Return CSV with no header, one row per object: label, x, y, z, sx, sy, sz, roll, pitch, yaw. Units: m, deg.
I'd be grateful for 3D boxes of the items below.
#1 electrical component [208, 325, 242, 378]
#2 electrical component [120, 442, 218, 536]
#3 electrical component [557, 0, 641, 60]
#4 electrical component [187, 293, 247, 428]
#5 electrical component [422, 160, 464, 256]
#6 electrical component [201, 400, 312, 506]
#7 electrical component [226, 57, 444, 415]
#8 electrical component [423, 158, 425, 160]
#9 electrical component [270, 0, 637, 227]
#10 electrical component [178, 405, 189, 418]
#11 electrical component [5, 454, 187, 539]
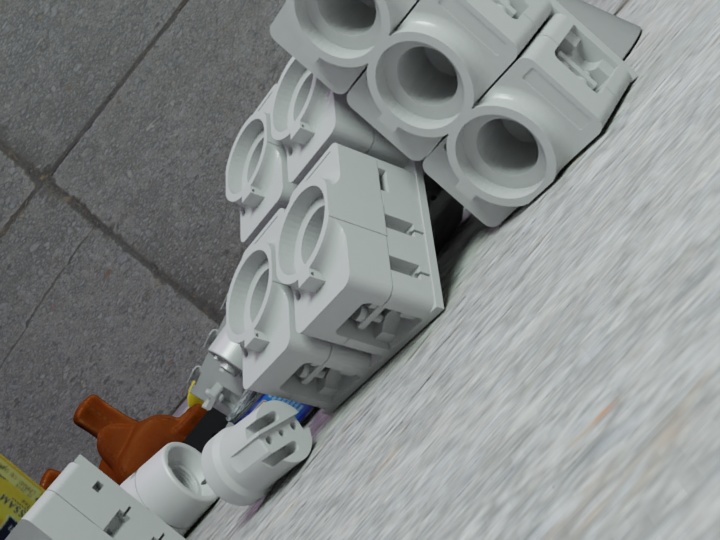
electrical component,-0.062,0.035,0.654,0.065,0.044,0.044,-56,5,-13
electrical component,-0.127,0.149,0.722,0.047,0.055,0.055,-45,6,17
electrical component,0.112,-0.113,0.631,0.099,0.064,0.099,-55,-8,-12
electrical component,-0.072,0.054,0.762,0.121,0.063,0.078,-61,-4,38
electrical component,0.025,-0.028,0.672,0.047,0.066,0.076,-53,-24,-37
electrical component,-0.052,0.091,0.543,0.046,0.040,0.040,-41,9,35
electrical component,-0.021,-0.034,0.577,0.105,0.060,0.186,-46,37,40
electrical component,0.036,-0.070,0.731,0.061,0.096,0.061,-47,35,34
electrical component,0.041,-0.103,0.517,0.089,0.150,0.061,-46,5,47
electrical component,-0.153,0.146,1.083,0.077,0.043,0.079,-48,5,28
electrical component,-0.185,0.194,0.679,0.150,0.089,0.061,-46,6,44
